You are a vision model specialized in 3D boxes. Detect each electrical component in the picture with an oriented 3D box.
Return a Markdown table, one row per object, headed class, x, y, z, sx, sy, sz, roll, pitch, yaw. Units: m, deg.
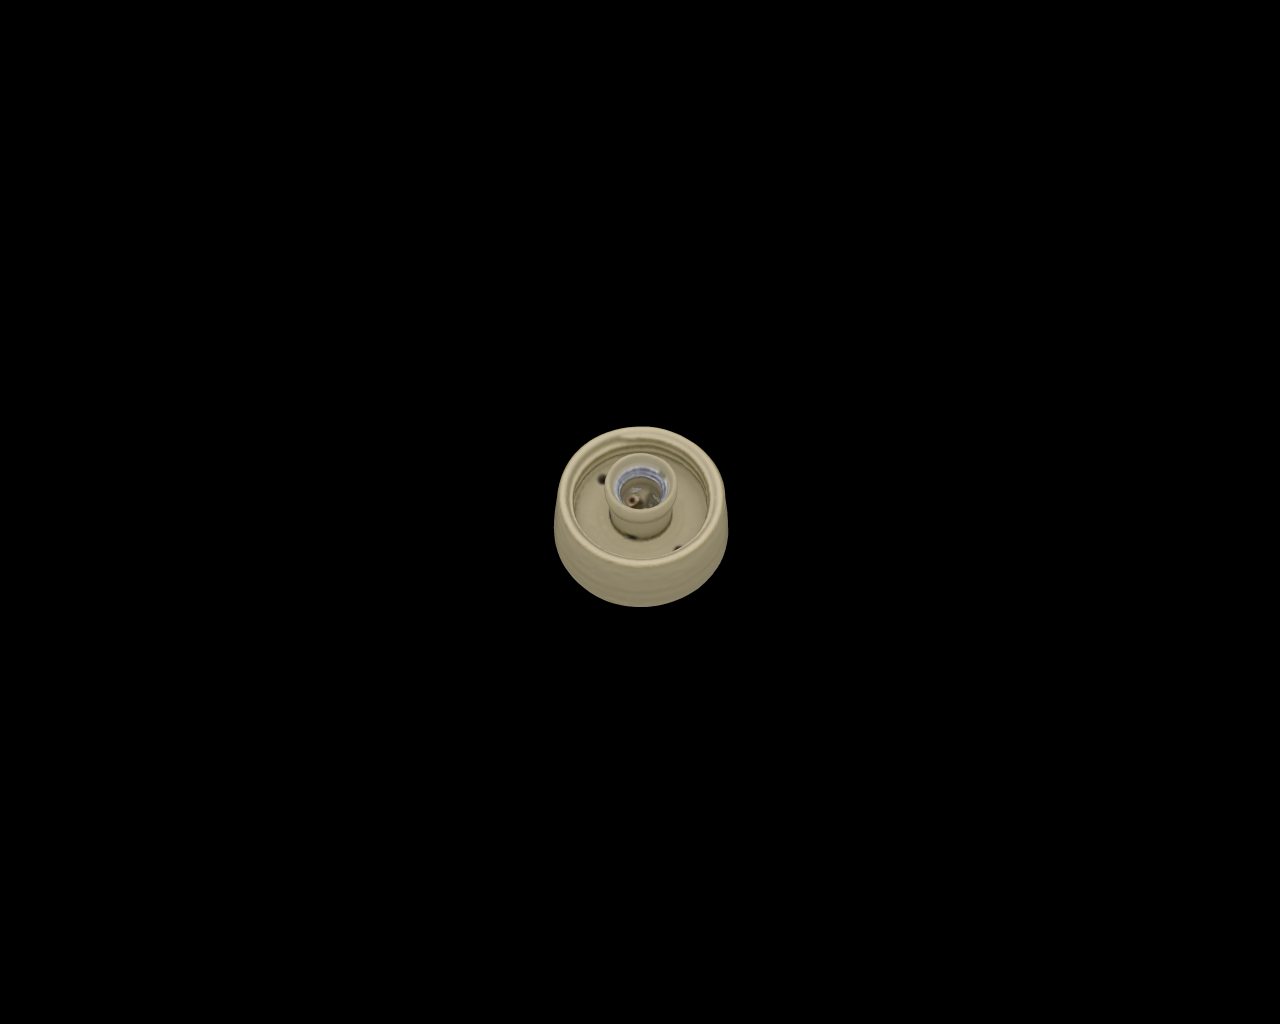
| class | x | y | z | sx | sy | sz | roll | pitch | yaw |
| --- | --- | --- | --- | --- | --- | --- | --- | --- | --- |
| electrical component | 0.001 | -0.003 | 0.650 | 0.108 | 0.108 | 0.060 | 0 | -30 | 0 |
